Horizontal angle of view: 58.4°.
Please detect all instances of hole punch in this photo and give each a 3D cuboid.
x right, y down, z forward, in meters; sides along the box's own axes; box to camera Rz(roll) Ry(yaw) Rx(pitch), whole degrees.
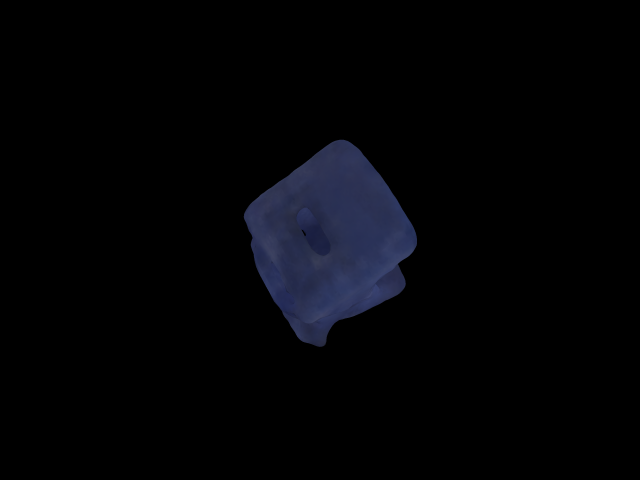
[{"bbox_3d":[0.004,0.001,0.400,0.101,0.091,0.108,-25,63,-14],"label":"hole punch"}]
